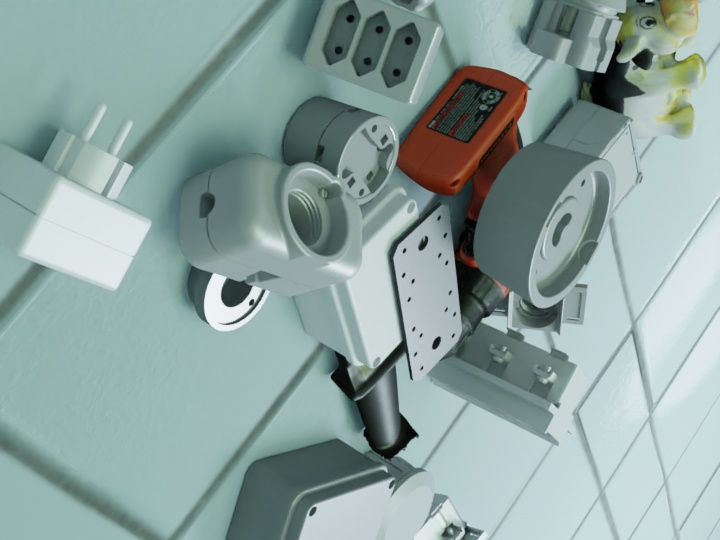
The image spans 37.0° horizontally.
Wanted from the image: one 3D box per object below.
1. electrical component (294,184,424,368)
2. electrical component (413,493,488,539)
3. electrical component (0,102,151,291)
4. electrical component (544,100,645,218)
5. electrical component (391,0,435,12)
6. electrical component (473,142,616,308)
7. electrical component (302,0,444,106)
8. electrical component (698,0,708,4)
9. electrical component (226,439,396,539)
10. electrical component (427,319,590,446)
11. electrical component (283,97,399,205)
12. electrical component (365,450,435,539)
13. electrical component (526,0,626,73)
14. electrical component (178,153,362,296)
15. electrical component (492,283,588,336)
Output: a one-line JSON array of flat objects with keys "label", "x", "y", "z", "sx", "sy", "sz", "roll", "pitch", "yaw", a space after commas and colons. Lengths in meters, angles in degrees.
[{"label": "electrical component", "x": 0.000, "y": 0.000, "z": 0.701, "sx": 0.078, "sy": 0.057, "sz": 0.113, "roll": -45, "pitch": 144, "yaw": -25}, {"label": "electrical component", "x": 0.041, "y": 0.252, "z": 0.929, "sx": 0.121, "sy": 0.079, "sz": 0.063, "roll": -42, "pitch": 114, "yaw": -29}, {"label": "electrical component", "x": -0.131, "y": -0.040, "z": 0.498, "sx": 0.076, "sy": 0.047, "sz": 0.066, "roll": -62, "pitch": 148, "yaw": -1}, {"label": "electrical component", "x": 0.194, "y": -0.087, "z": 0.905, "sx": 0.061, "sy": 0.061, "sz": 0.096, "roll": -49, "pitch": 143, "yaw": -15}, {"label": "electrical component", "x": 0.041, "y": -0.186, "z": 0.645, "sx": 0.061, "sy": 0.035, "sz": 0.035, "roll": -54, "pitch": 147, "yaw": -18}, {"label": "electrical component", "x": 0.120, "y": -0.035, "z": 0.733, "sx": 0.108, "sy": 0.060, "sz": 0.108, "roll": -36, "pitch": 141, "yaw": -37}, {"label": "electrical component", "x": 0.010, "y": -0.128, "z": 0.623, "sx": 0.076, "sy": 0.066, "sz": 0.047, "roll": -48, "pitch": 159, "yaw": -79}, {"label": "electrical component", "x": 0.266, "y": -0.278, "z": 0.853, "sx": 0.113, "sy": 0.078, "sz": 0.057, "roll": -53, "pitch": 149, "yaw": -14}, {"label": "electrical component", "x": -0.034, "y": 0.176, "z": 0.782, "sx": 0.113, "sy": 0.057, "sz": 0.078, "roll": -3, "pitch": 116, "yaw": -54}, {"label": "electrical component", "x": 0.116, "y": 0.083, "z": 0.864, "sx": 0.063, "sy": 0.121, "sz": 0.079, "roll": -60, "pitch": 148, "yaw": -9}, {"label": "electrical component", "x": -0.012, "y": -0.072, "z": 0.640, "sx": 0.055, "sy": 0.047, "sz": 0.055, "roll": -34, "pitch": 138, "yaw": -37}, {"label": "electrical component", "x": 0.020, "y": 0.189, "z": 0.873, "sx": 0.080, "sy": 0.051, "sz": 0.080, "roll": -34, "pitch": 138, "yaw": -37}, {"label": "electrical component", "x": 0.162, "y": -0.183, "z": 0.796, "sx": 0.078, "sy": 0.058, "sz": 0.057, "roll": -8, "pitch": 122, "yaw": -52}, {"label": "electrical component", "x": -0.044, "y": -0.024, "z": 0.591, "sx": 0.095, "sy": 0.059, "sz": 0.053, "roll": 20, "pitch": 62, "yaw": -46}, {"label": "electrical component", "x": 0.151, "y": 0.017, "z": 0.912, "sx": 0.063, "sy": 0.081, "sz": 0.042, "roll": -72, "pitch": 164, "yaw": -47}]
